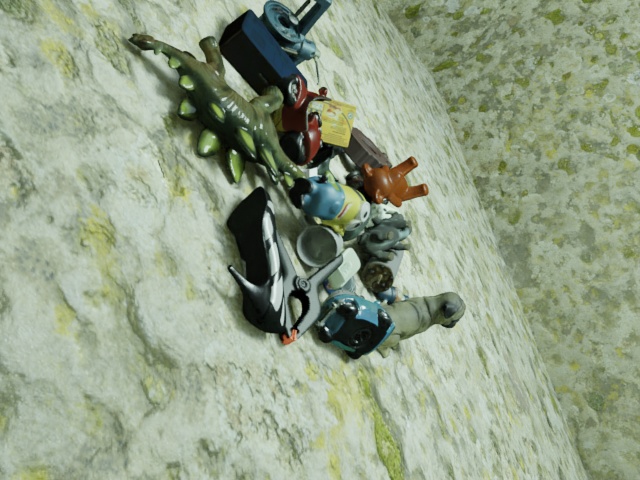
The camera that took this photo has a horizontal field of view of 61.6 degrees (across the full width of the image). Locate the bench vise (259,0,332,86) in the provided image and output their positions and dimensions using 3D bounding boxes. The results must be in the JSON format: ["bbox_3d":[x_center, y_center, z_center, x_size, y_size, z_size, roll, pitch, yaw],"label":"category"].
[{"bbox_3d":[-0.049,-0.504,1.270,0.223,0.240,0.129,19,51,-35],"label":"bench vise"}]

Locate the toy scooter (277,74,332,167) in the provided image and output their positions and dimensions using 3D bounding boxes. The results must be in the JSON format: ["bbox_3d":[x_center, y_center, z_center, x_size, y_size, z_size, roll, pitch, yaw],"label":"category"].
[{"bbox_3d":[-0.026,-0.247,1.090,0.135,0.075,0.183,-33,128,-44],"label":"toy scooter"}]

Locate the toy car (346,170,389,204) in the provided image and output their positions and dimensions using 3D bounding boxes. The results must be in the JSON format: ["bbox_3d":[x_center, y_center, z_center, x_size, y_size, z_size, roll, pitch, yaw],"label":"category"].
[{"bbox_3d":[0.136,-0.137,1.471,0.202,0.053,0.089,3,60,-60],"label":"toy car"}]

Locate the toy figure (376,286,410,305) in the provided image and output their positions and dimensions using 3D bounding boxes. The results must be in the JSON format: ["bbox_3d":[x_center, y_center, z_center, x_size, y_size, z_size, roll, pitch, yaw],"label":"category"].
[{"bbox_3d":[0.190,0.149,1.295,0.154,0.058,0.064,40,-6,-38],"label":"toy figure"}]

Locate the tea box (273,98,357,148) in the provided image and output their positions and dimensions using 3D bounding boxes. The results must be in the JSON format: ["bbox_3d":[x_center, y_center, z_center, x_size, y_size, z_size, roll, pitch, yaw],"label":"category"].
[{"bbox_3d":[-0.012,-0.268,1.181,0.169,0.068,0.098,9,99,-35],"label":"tea box"}]

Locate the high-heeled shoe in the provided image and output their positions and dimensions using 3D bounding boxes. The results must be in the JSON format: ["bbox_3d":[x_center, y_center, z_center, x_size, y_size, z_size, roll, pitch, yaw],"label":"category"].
[{"bbox_3d":[-0.084,0.027,0.866,0.145,0.086,0.249,53,30,-31],"label":"high-heeled shoe"}]

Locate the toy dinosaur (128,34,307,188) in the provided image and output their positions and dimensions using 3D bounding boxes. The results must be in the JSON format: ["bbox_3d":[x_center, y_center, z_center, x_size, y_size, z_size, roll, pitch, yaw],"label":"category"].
[{"bbox_3d":[-0.135,-0.197,0.960,0.471,0.105,0.198,33,44,-35],"label":"toy dinosaur"}]

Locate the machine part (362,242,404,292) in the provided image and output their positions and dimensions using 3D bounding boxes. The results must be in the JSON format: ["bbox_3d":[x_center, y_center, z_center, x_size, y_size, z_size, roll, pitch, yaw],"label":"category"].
[{"bbox_3d":[0.154,0.055,1.286,0.079,0.079,0.243,59,26,-10],"label":"machine part"}]

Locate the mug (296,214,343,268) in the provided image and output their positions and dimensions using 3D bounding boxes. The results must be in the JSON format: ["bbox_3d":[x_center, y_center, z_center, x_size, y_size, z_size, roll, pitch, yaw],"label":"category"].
[{"bbox_3d":[-0.002,-0.003,1.059,0.109,0.081,0.107,50,15,4],"label":"mug"}]

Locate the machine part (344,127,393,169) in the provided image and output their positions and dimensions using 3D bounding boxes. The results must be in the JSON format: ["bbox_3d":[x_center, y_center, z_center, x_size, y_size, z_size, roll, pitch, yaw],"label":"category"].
[{"bbox_3d":[0.122,-0.246,1.493,0.179,0.056,0.179,38,22,-18],"label":"machine part"}]

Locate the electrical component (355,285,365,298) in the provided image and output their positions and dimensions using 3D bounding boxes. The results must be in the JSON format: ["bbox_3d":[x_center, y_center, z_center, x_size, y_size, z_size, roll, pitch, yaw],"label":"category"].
[{"bbox_3d":[0.073,0.136,1.120,0.063,0.021,0.094,53,27,-22],"label":"electrical component"}]

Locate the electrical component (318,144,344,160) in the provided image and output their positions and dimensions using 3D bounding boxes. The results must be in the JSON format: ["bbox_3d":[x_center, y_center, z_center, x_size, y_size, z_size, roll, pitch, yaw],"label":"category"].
[{"bbox_3d":[-0.004,-0.264,1.316,0.134,0.058,0.115,65,23,3],"label":"electrical component"}]

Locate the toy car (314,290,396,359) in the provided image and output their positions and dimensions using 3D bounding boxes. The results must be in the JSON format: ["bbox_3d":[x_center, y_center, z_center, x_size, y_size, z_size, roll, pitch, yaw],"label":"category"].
[{"bbox_3d":[0.052,0.145,1.001,0.161,0.109,0.103,27,19,-35],"label":"toy car"}]

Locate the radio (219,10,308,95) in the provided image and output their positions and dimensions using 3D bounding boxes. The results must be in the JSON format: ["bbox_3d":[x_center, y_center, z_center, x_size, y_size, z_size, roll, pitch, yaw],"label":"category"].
[{"bbox_3d":[-0.119,-0.388,1.200,0.229,0.073,0.131,46,29,-36],"label":"radio"}]

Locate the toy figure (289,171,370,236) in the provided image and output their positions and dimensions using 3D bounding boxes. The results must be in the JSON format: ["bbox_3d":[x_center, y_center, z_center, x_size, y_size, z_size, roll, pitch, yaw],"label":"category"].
[{"bbox_3d":[0.021,-0.074,0.984,0.180,0.082,0.089,17,49,-44],"label":"toy figure"}]

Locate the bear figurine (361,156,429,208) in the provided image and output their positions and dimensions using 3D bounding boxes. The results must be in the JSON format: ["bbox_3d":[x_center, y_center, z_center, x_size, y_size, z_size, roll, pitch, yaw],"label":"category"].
[{"bbox_3d":[0.188,-0.152,1.373,0.195,0.132,0.120,7,61,-69],"label":"bear figurine"}]

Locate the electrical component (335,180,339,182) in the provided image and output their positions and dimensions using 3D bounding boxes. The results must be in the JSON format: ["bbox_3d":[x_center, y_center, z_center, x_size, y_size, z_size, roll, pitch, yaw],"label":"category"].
[{"bbox_3d":[0.027,-0.082,1.109,0.102,0.045,0.078,-137,-135,-60],"label":"electrical component"}]

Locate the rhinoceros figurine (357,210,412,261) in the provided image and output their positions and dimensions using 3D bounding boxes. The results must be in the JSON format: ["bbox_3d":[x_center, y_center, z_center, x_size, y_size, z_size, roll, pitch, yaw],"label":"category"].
[{"bbox_3d":[0.158,-0.012,1.268,0.190,0.112,0.073,-33,122,-51],"label":"rhinoceros figurine"}]

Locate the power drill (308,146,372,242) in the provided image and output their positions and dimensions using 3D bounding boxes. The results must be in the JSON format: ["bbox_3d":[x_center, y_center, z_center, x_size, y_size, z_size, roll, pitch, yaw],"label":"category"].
[{"bbox_3d":[0.046,-0.110,1.254,0.207,0.086,0.232,61,26,-21],"label":"power drill"}]

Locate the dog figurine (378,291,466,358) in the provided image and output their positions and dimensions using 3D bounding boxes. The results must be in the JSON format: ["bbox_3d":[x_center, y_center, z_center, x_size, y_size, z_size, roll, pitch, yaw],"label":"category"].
[{"bbox_3d":[0.202,0.160,1.147,0.172,0.191,0.121,-9,74,-62],"label":"dog figurine"}]
